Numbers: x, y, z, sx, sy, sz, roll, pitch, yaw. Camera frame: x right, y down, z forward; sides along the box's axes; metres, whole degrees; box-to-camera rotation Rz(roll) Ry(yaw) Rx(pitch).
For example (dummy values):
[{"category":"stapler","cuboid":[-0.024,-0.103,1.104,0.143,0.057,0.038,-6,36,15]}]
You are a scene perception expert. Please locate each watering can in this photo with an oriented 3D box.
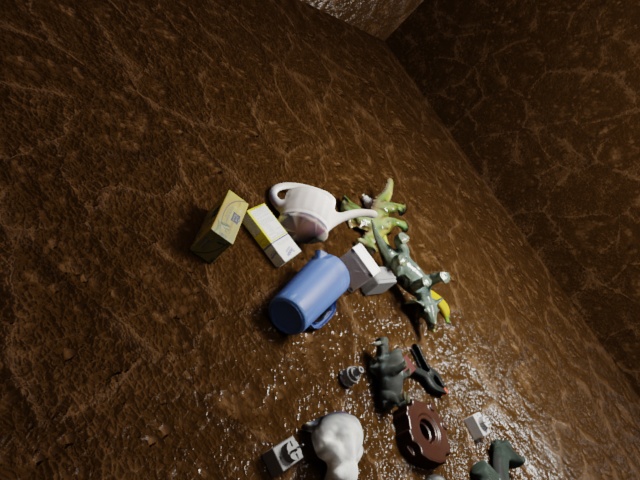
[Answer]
[{"category":"watering can","cuboid":[0.005,-0.079,1.565,0.347,0.101,0.230,17,41,-3]}]

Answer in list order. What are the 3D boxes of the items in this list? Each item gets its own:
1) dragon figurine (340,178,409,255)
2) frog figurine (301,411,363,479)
[{"category":"dragon figurine","cuboid":[0.184,-0.103,1.861,0.241,0.120,0.420,20,47,-25]},{"category":"frog figurine","cuboid":[0.045,0.455,1.094,0.135,0.122,0.163,45,14,-46]}]
